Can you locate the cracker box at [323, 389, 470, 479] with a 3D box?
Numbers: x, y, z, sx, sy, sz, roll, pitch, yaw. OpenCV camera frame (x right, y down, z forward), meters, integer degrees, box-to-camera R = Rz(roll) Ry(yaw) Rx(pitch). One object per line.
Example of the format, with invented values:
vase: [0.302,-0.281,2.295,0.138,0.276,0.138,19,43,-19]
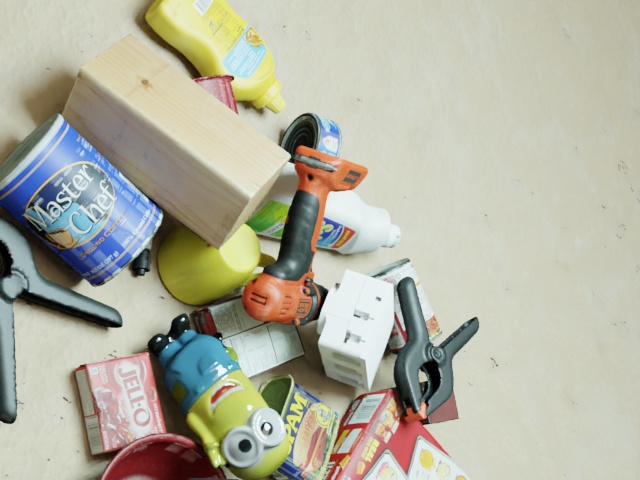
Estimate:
cracker box: [0.088,0.305,1.230,0.213,0.072,0.164,50,51,-19]

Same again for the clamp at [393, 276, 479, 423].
clamp: [0.119,0.127,1.242,0.120,0.039,0.171,34,51,-11]

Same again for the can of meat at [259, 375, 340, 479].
can of meat: [-0.032,0.213,1.166,0.083,0.058,0.102,39,55,-29]

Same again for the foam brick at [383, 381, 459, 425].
foam brick: [0.119,0.198,1.286,0.052,0.078,0.051,-3,78,-39]

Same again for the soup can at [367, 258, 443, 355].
soup can: [0.100,0.081,1.314,0.068,0.069,0.102,-26,93,-43]

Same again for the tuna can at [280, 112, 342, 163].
tuna can: [-0.013,-0.107,1.264,0.033,0.086,0.086,19,65,-34]

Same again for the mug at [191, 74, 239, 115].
mug: [-0.127,-0.130,1.182,0.117,0.093,0.081,-16,92,-79]

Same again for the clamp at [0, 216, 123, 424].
clamp: [-0.287,0.045,1.011,0.164,0.036,0.210,-36,102,-44]

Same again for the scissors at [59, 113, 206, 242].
scissors: [-0.184,-0.080,1.111,0.201,0.016,0.096,32,44,-6]

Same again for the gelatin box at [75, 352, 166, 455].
gelatin box: [-0.197,0.161,1.056,0.073,0.030,0.089,-7,81,-42]

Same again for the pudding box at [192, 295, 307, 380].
pudding box: [-0.077,0.104,1.173,0.113,0.039,0.090,-17,89,-41]

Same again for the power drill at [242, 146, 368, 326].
power drill: [-0.007,0.001,1.133,0.184,0.057,0.188,10,98,-71]

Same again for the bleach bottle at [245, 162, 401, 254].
bleach bottle: [0.000,-0.034,1.240,0.250,0.103,0.068,15,54,-37]

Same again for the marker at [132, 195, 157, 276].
marker: [-0.184,-0.020,1.133,0.020,0.020,0.121,18,65,-36]

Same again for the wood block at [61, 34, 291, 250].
wood block: [-0.146,-0.099,1.072,0.206,0.090,0.090,38,42,2]

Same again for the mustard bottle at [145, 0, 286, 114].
mustard bottle: [-0.109,-0.219,1.236,0.191,0.058,0.096,45,45,-21]

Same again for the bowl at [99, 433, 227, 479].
bowl: [-0.162,0.271,1.033,0.161,0.055,0.162,14,67,-38]

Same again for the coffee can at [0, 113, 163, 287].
coffee can: [-0.238,-0.038,1.035,0.140,0.103,0.102,45,52,-21]
